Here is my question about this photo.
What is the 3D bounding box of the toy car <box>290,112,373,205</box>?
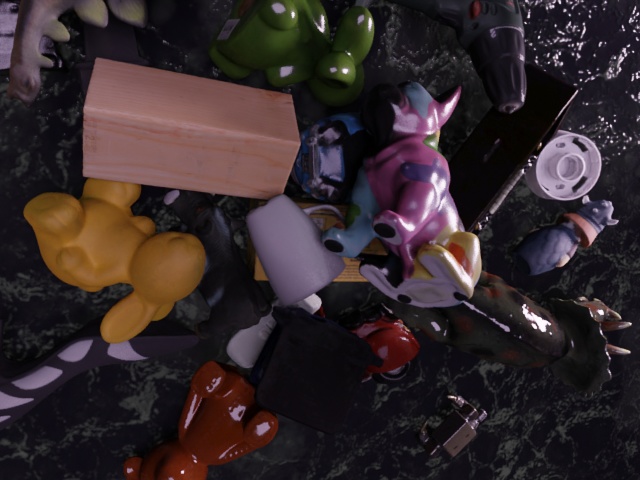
[{"bbox_3d":[0.017,-0.093,0.629,0.161,0.103,0.109,-18,109,-49],"label":"toy car"}]

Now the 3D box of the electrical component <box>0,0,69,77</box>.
[{"bbox_3d":[-0.323,-0.205,0.543,0.119,0.048,0.074,-4,101,-17],"label":"electrical component"}]

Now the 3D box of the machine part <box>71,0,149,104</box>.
[{"bbox_3d":[-0.227,-0.217,0.574,0.084,0.039,0.138,-3,103,-10],"label":"machine part"}]

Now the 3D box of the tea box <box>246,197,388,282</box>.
[{"bbox_3d":[-0.001,-0.002,0.663,0.170,0.068,0.098,3,100,-17],"label":"tea box"}]

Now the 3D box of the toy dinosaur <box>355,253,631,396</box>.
[{"bbox_3d":[0.229,0.103,0.664,0.404,0.192,0.131,16,88,-37],"label":"toy dinosaur"}]

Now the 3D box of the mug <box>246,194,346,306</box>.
[{"bbox_3d":[-0.023,-0.001,0.579,0.109,0.081,0.107,-34,99,2],"label":"mug"}]

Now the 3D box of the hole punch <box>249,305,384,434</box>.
[{"bbox_3d":[-0.013,0.145,0.623,0.142,0.092,0.115,27,81,-8],"label":"hole punch"}]

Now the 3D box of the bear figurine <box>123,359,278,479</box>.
[{"bbox_3d":[-0.149,0.245,0.642,0.120,0.132,0.196,44,82,6],"label":"bear figurine"}]

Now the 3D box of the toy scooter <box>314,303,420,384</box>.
[{"bbox_3d":[0.037,0.131,0.699,0.184,0.075,0.135,-16,103,-8],"label":"toy scooter"}]

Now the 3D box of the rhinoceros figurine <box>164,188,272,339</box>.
[{"bbox_3d":[-0.123,0.017,0.600,0.073,0.112,0.190,-15,68,-38],"label":"rhinoceros figurine"}]

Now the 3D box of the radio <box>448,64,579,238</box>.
[{"bbox_3d":[0.213,-0.089,0.670,0.073,0.131,0.229,39,88,19],"label":"radio"}]

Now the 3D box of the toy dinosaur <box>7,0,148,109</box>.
[{"bbox_3d":[-0.192,-0.342,0.515,0.198,0.105,0.471,17,84,-15],"label":"toy dinosaur"}]

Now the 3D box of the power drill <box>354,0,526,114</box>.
[{"bbox_3d":[0.133,-0.258,0.610,0.207,0.086,0.232,6,69,-4],"label":"power drill"}]

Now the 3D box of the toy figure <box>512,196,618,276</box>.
[{"bbox_3d":[0.349,-0.006,0.767,0.154,0.058,0.064,-31,85,-5],"label":"toy figure"}]

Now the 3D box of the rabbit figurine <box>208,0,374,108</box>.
[{"bbox_3d":[-0.008,-0.213,0.592,0.170,0.159,0.121,28,82,-34],"label":"rabbit figurine"}]

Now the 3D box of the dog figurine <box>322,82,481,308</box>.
[{"bbox_3d":[0.106,-0.061,0.568,0.191,0.108,0.219,37,59,-22],"label":"dog figurine"}]

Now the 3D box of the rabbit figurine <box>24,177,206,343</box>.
[{"bbox_3d":[-0.198,0.024,0.554,0.173,0.122,0.162,12,108,19],"label":"rabbit figurine"}]

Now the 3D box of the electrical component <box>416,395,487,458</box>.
[{"bbox_3d":[0.191,0.273,0.787,0.102,0.045,0.078,-47,137,0],"label":"electrical component"}]

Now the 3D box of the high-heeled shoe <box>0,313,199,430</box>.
[{"bbox_3d":[-0.271,0.159,0.614,0.249,0.086,0.145,6,103,-13],"label":"high-heeled shoe"}]
